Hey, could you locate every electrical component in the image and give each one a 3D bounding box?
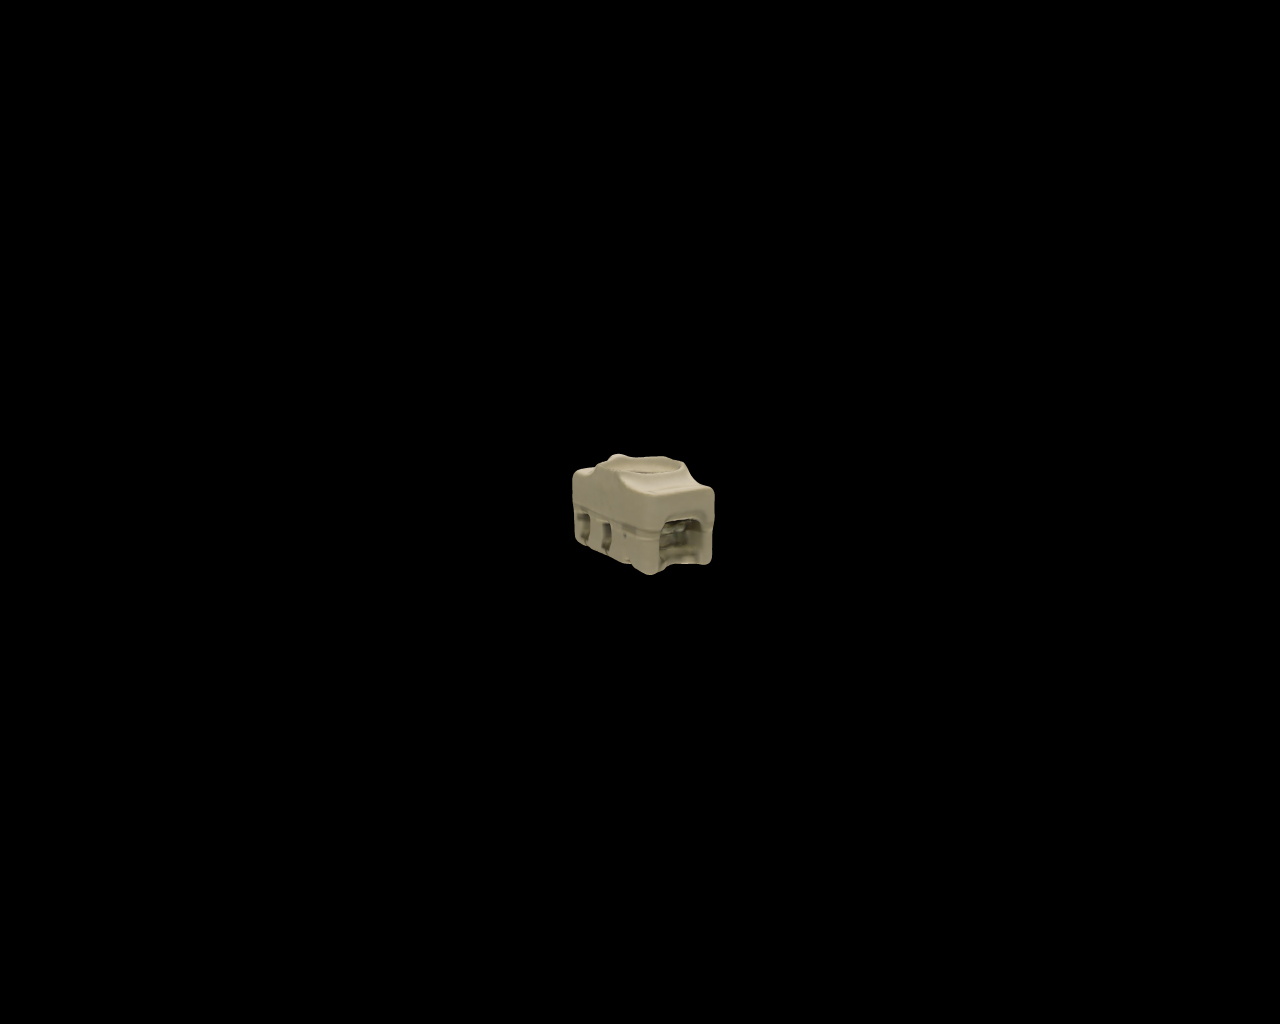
[{"bbox_3d":[0.001,-0.003,0.650,0.050,0.055,0.089,-8,16,-31],"label":"electrical component"}]
